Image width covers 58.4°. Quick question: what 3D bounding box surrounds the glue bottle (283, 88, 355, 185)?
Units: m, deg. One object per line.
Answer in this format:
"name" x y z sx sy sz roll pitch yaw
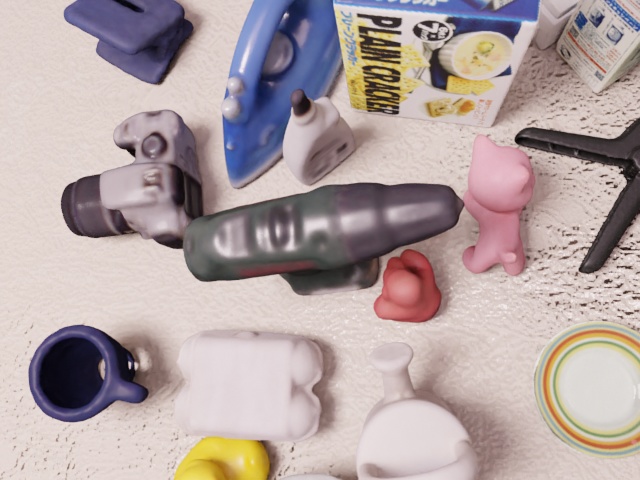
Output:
"glue bottle" -0.007 -0.107 0.561 0.078 0.173 0.037 -37 78 -1

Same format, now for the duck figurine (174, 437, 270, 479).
"duck figurine" -0.104 0.233 0.557 0.104 0.086 0.077 -22 78 3

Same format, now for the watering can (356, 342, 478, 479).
"watering can" 0.077 0.179 0.490 0.101 0.194 0.173 -34 78 0

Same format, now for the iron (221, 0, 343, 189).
"iron" -0.054 -0.188 0.598 0.118 0.141 0.258 20 83 10

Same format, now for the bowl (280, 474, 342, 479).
"bowl" -0.003 0.300 0.539 0.167 0.075 0.167 -1 80 7

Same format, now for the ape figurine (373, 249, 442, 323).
"ape figurine" 0.084 0.048 0.564 0.078 0.092 0.076 -41 78 -1

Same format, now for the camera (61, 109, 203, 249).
"camera" -0.205 -0.060 0.613 0.136 0.101 0.143 -8 79 5

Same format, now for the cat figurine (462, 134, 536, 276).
"cat figurine" 0.176 -0.034 0.555 0.067 0.118 0.128 -2 80 7

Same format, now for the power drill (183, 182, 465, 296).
"power drill" 0.005 0.002 0.523 0.229 0.208 0.075 -8 79 5

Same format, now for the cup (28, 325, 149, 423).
"cup" -0.216 0.137 0.583 0.117 0.095 0.092 15 82 9

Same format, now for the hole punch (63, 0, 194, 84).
"hole punch" -0.217 -0.253 0.654 0.108 0.091 0.101 29 84 11

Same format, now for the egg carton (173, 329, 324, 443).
"egg carton" -0.071 0.145 0.577 0.150 0.069 0.107 0 80 7
